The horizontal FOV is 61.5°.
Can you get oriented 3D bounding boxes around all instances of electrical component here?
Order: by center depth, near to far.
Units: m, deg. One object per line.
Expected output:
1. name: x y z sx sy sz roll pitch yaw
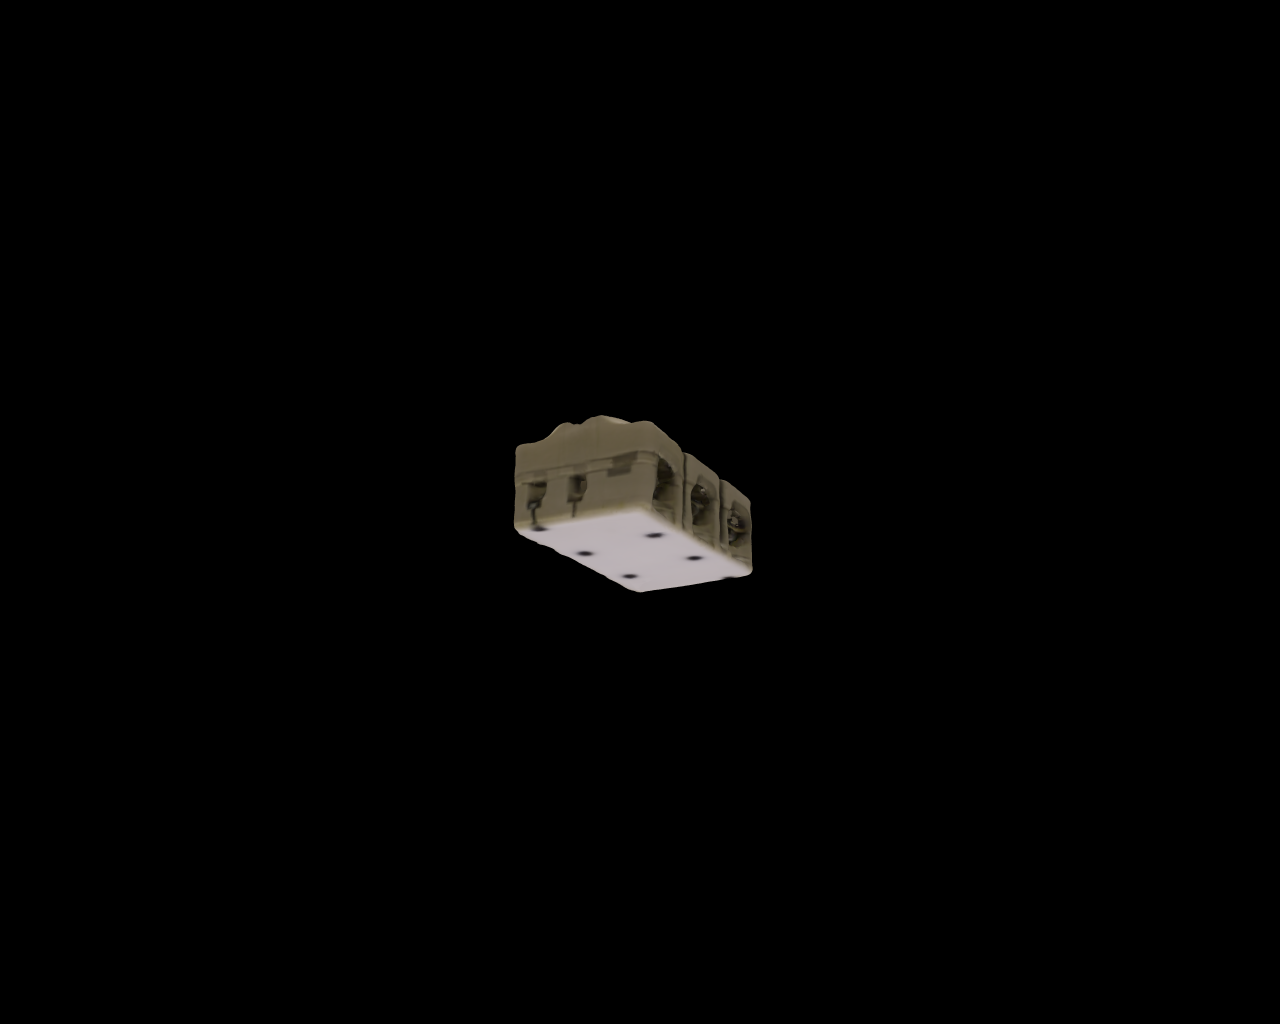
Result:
1. electrical component: 0.001 -0.003 0.650 0.089 0.062 0.150 -10 -22 26
